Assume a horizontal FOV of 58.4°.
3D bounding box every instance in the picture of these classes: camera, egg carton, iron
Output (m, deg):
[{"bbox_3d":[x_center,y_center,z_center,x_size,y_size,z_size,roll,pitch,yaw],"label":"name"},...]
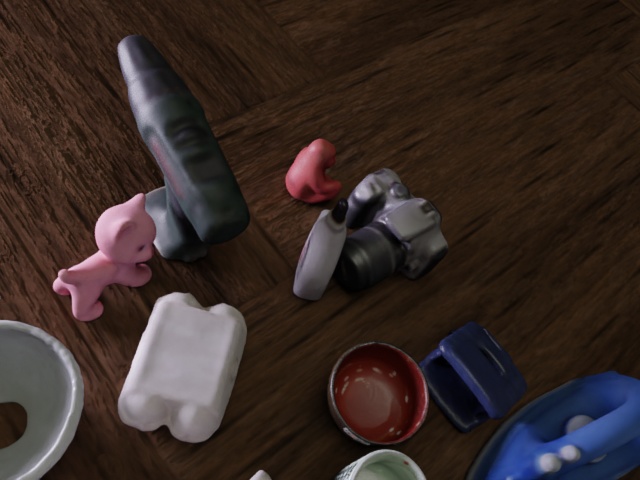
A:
[{"bbox_3d":[0.074,-0.009,0.722,0.137,0.100,0.143,-29,72,-28],"label":"camera"},{"bbox_3d":[-0.139,0.130,0.600,0.107,0.069,0.150,15,58,-6],"label":"egg carton"},{"bbox_3d":[0.284,0.221,0.624,0.259,0.141,0.118,-17,67,-24],"label":"iron"}]

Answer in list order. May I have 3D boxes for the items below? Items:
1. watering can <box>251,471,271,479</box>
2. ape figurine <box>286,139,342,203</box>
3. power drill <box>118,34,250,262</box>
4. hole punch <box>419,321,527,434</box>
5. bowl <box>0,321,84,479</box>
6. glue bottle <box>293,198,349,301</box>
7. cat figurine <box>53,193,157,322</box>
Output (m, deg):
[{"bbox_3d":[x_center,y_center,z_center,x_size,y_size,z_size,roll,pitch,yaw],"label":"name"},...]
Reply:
[{"bbox_3d":[-0.101,0.261,0.461,0.101,0.194,0.173,23,57,-1],"label":"watering can"},{"bbox_3d":[-0.004,-0.096,0.756,0.076,0.092,0.077,-7,63,-19],"label":"ape figurine"},{"bbox_3d":[-0.159,-0.075,0.631,0.076,0.208,0.229,-26,70,-27],"label":"power drill"},{"bbox_3d":[0.183,0.150,0.666,0.101,0.091,0.108,-29,72,-28],"label":"hole punch"},{"bbox_3d":[-0.305,0.164,0.531,0.167,0.074,0.167,7,59,-12],"label":"bowl"},{"bbox_3d":[0.006,0.002,0.653,0.037,0.173,0.078,13,58,-8],"label":"glue bottle"},{"bbox_3d":[-0.225,0.012,0.616,0.067,0.117,0.128,42,59,11],"label":"cat figurine"}]
